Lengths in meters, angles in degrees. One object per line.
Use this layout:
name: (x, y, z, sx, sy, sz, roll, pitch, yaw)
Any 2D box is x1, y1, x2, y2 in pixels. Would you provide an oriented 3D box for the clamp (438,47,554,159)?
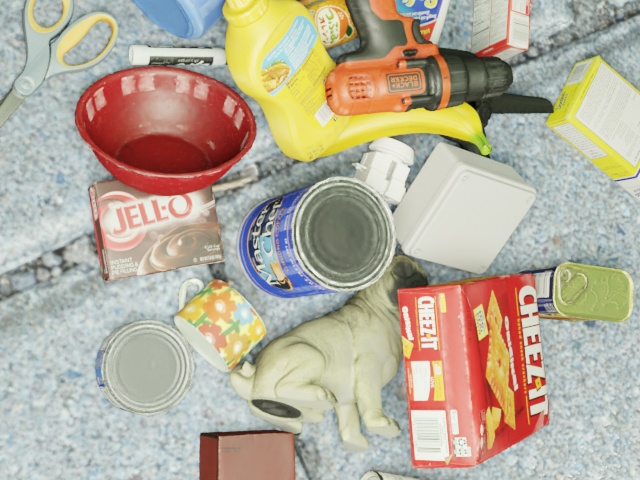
clamp: (0.167, -0.138, 1.119, 0.209, 0.036, 0.164, 49, 64, -32)

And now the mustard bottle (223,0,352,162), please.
mustard bottle: (-0.036, -0.166, 0.986, 0.096, 0.058, 0.191, -54, 137, -17)

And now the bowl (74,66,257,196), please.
bowl: (-0.140, -0.090, 0.966, 0.162, 0.055, 0.162, 7, 42, -7)

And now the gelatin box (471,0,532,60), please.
gelatin box: (0.195, -0.239, 1.145, 0.030, 0.073, 0.089, 9, 80, -24)

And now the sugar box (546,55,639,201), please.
sugar box: (0.348, -0.120, 1.217, 0.176, 0.048, 0.093, 37, 71, -20)

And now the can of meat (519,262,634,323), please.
can of meat: (0.267, 0.058, 1.141, 0.102, 0.084, 0.057, 7, 82, -23)

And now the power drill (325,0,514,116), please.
power drill: (0.085, -0.212, 0.993, 0.184, 0.057, 0.187, -8, 89, -17)

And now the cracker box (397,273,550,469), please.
cracker box: (0.154, 0.119, 1.031, 0.213, 0.072, 0.164, -3, 87, -60)

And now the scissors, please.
scissors: (-0.272, -0.158, 0.961, 0.201, 0.016, 0.096, -39, 99, -22)

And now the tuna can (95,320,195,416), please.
tuna can: (-0.160, 0.116, 0.972, 0.086, 0.034, 0.086, 3, 84, -24)

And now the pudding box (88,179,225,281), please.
pudding box: (-0.151, -0.014, 0.987, 0.113, 0.039, 0.090, -9, 88, -25)

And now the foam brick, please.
foam brick: (-0.068, 0.205, 0.995, 0.078, 0.051, 0.053, 3, 82, -24)

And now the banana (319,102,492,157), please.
banana: (0.073, -0.112, 1.048, 0.069, 0.198, 0.037, -69, 149, -44)

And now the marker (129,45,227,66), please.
marker: (-0.123, -0.177, 1.027, 0.121, 0.020, 0.020, -3, 86, -24)

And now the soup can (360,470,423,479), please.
soup can: (0.090, 0.268, 1.050, 0.102, 0.069, 0.068, 15, 79, -21)

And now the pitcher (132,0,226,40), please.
pitcher: (-0.069, -0.298, 1.007, 0.149, 0.145, 0.242, 31, 71, 28)

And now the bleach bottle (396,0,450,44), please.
bleach bottle: (0.094, -0.245, 1.109, 0.102, 0.068, 0.251, 10, 84, -29)

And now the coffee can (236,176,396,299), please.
coffee can: (-0.007, 0.001, 0.994, 0.102, 0.140, 0.103, 3, 83, -24)
